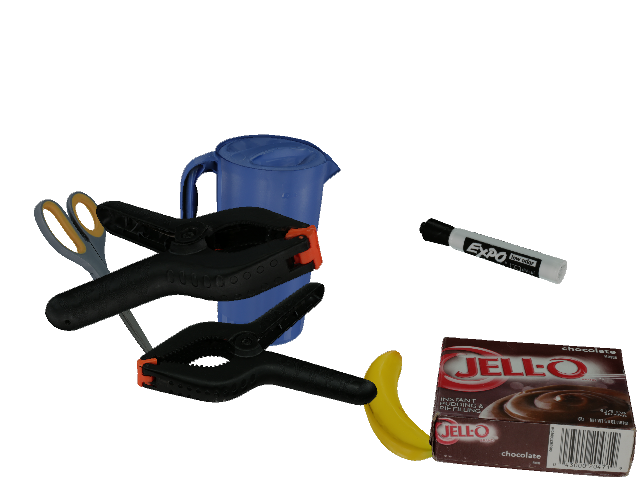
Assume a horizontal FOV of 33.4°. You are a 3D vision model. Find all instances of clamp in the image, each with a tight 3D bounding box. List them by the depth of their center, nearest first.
[{"bbox_3d":[-0.088,0.016,0.674,0.172,0.039,0.120,0,43,21],"label":"clamp"},{"bbox_3d":[-0.060,0.110,0.977,0.209,0.036,0.165,-12,37,-22],"label":"clamp"}]

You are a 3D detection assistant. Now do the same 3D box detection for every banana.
[{"bbox_3d":[0.078,0.173,1.113,0.069,0.037,0.198,10,24,-20],"label":"banana"}]

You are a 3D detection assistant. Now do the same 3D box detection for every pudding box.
[{"bbox_3d":[0.125,0.096,0.633,0.113,0.039,0.090,5,26,8],"label":"pudding box"}]

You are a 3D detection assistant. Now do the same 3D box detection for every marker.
[{"bbox_3d":[0.131,0.006,0.828,0.121,0.020,0.020,19,10,30],"label":"marker"}]

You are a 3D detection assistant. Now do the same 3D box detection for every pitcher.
[{"bbox_3d":[-0.076,0.001,1.291,0.149,0.243,0.144,18,26,28],"label":"pitcher"}]

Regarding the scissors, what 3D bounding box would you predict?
[{"bbox_3d":[-0.227,0.028,1.141,0.016,0.201,0.096,-27,22,30],"label":"scissors"}]
